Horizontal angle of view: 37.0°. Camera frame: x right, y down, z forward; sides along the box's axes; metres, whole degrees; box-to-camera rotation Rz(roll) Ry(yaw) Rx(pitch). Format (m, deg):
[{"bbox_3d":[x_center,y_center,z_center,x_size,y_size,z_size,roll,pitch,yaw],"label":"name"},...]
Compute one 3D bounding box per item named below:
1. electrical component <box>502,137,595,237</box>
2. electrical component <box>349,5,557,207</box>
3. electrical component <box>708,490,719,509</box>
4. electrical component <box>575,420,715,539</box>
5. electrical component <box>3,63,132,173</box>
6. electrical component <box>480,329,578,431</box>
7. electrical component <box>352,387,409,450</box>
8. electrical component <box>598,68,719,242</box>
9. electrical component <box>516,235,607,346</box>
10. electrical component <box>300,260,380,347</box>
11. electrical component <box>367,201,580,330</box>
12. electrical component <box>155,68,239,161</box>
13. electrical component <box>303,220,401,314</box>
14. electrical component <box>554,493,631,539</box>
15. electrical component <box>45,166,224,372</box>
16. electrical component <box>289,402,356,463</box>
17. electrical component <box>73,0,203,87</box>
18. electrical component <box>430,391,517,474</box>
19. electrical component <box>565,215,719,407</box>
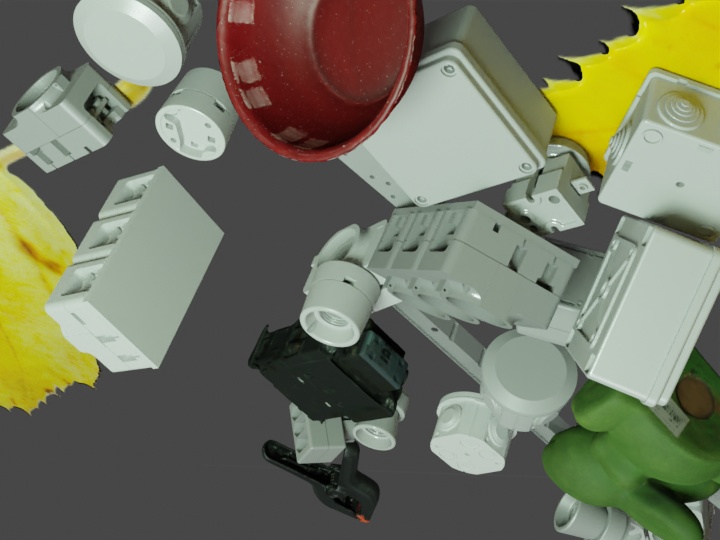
[{"bbox_3d":[0.132,-0.058,0.744,0.066,0.055,0.048,-16,130,41],"label":"electrical component"},{"bbox_3d":[0.057,-0.106,0.720,0.109,0.056,0.108,-15,131,41],"label":"electrical component"},{"bbox_3d":[0.349,0.179,0.929,0.063,0.079,0.121,40,153,27],"label":"electrical component"},{"bbox_3d":[0.267,0.198,1.006,0.105,0.060,0.186,2,140,26],"label":"electrical component"},{"bbox_3d":[-0.237,-0.123,0.858,0.089,0.050,0.055,-15,131,40],"label":"electrical component"},{"bbox_3d":[0.142,0.095,0.921,0.080,0.080,0.051,16,150,8],"label":"electrical component"},{"bbox_3d":[0.022,0.144,1.069,0.045,0.055,0.045,14,144,11],"label":"electrical component"},{"bbox_3d":[0.210,-0.071,0.693,0.100,0.048,0.099,20,145,3],"label":"electrical component"},{"bbox_3d":[0.162,0.022,0.828,0.096,0.061,0.061,16,144,8],"label":"electrical component"},{"bbox_3d":[-0.017,0.028,0.854,0.055,0.047,0.055,14,143,11],"label":"electrical component"},{"bbox_3d":[0.076,0.000,0.786,0.089,0.061,0.150,28,172,-18],"label":"electrical component"},{"bbox_3d":[-0.118,-0.118,0.805,0.055,0.047,0.055,14,144,11],"label":"electrical component"},{"bbox_3d":[0.000,0.000,0.895,0.056,0.050,0.089,40,141,-24],"label":"electrical component"},{"bbox_3d":[0.212,0.229,0.982,0.055,0.045,0.045,28,144,-8],"label":"electrical component"},{"bbox_3d":[-0.190,0.000,0.908,0.062,0.150,0.089,-10,134,35],"label":"electrical component"},{"bbox_3d":[-0.027,0.161,1.115,0.077,0.065,0.047,2,151,-23],"label":"electrical component"},{"bbox_3d":[-0.153,-0.172,0.749,0.080,0.051,0.080,14,144,11],"label":"electrical component"},{"bbox_3d":[0.110,0.158,1.044,0.080,0.051,0.080,14,144,11],"label":"electrical component"},{"bbox_3d":[0.189,0.024,0.723,0.056,0.108,0.108,23,-172,0],"label":"electrical component"}]
